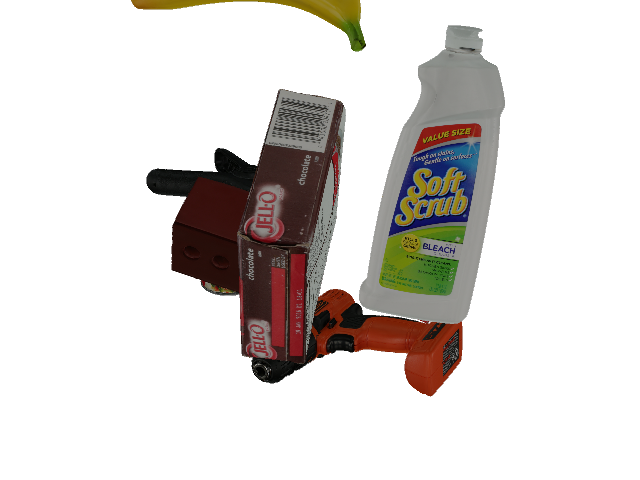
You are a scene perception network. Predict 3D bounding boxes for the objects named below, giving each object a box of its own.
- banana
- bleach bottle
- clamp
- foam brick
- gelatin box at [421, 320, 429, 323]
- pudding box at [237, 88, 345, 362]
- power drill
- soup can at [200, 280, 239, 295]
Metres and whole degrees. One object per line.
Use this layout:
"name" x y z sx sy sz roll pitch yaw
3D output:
"banana" -0.050 -0.195 0.829 0.198 0.069 0.037 13 -39 17
"bleach bottle" 0.099 -0.059 0.921 0.102 0.251 0.068 10 17 11
"clamp" -0.081 -0.052 1.035 0.172 0.039 0.120 18 31 38
"foam brick" -0.063 -0.001 0.763 0.078 0.051 0.053 17 -41 6
"gelatin box" 0.112 0.049 1.330 0.073 0.089 0.030 22 36 40
"pudding box" -0.015 -0.008 0.549 0.039 0.113 0.090 10 -44 5
"power drill" 0.042 0.110 1.117 0.188 0.057 0.184 10 26 26
"soup can" -0.112 0.006 1.289 0.068 0.102 0.068 1 26 -1
